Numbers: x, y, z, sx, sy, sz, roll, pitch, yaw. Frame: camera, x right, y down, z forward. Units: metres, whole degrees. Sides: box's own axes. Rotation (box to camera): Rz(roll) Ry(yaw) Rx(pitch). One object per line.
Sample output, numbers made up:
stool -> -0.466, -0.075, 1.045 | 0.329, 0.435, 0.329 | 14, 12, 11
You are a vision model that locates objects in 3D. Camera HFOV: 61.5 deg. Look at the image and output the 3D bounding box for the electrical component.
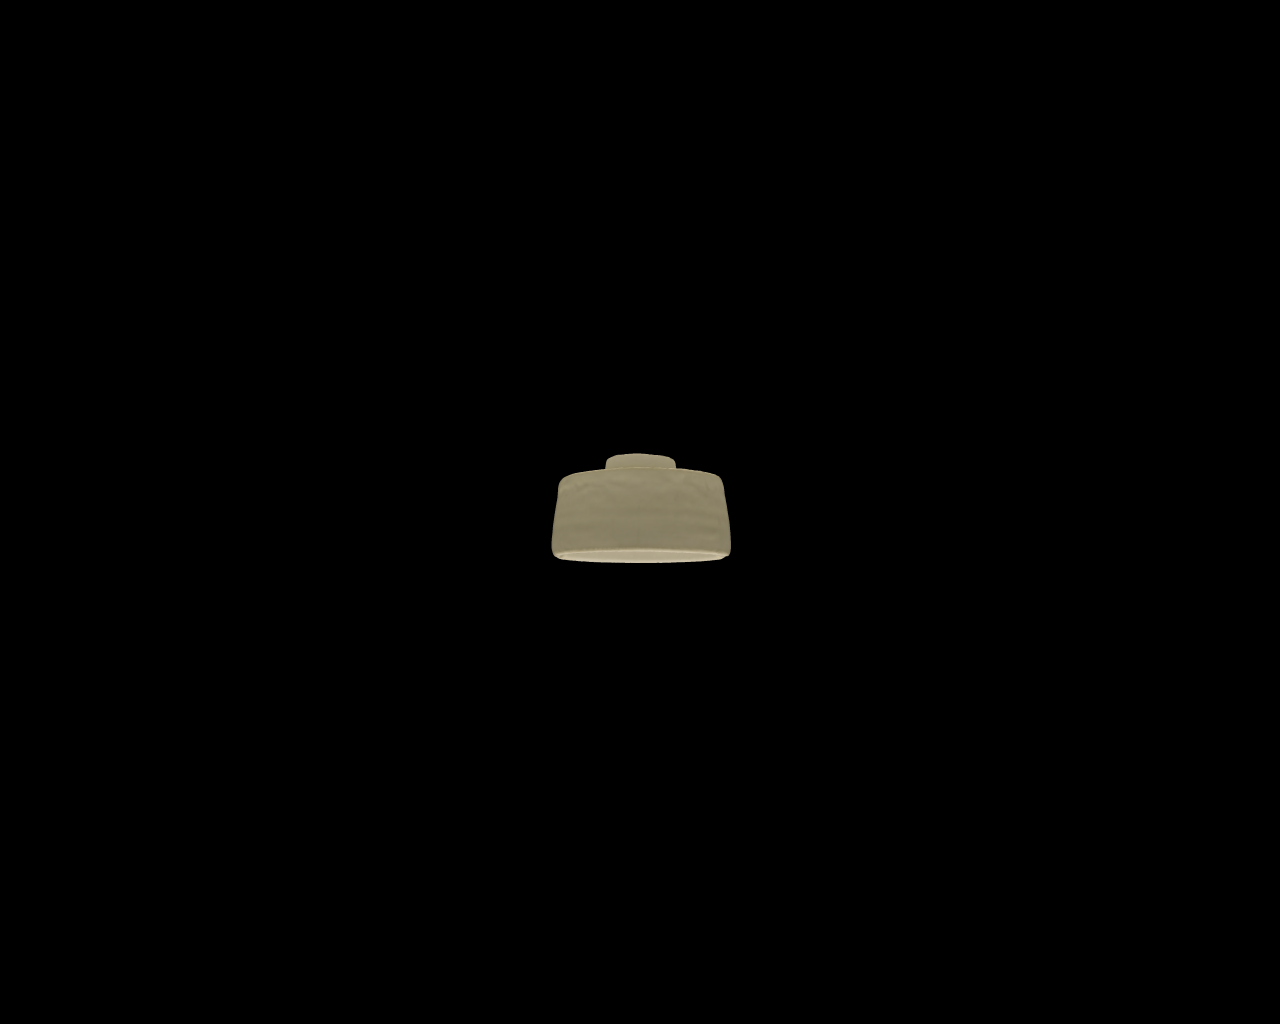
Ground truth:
electrical component -> 0.001, -0.003, 0.650 | 0.108, 0.060, 0.108 | 0, -6, 0
